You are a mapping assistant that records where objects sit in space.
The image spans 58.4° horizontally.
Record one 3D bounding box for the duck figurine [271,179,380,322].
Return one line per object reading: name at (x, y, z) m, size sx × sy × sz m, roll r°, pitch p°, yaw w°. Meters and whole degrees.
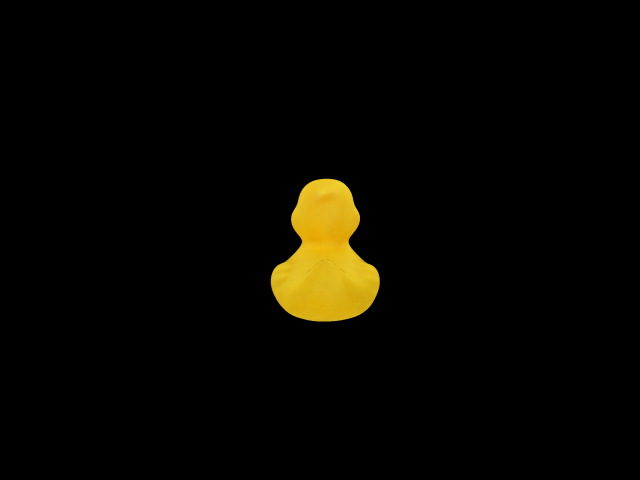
duck figurine at (0.004, 0.001, 0.400) m, size 0.077 × 0.086 × 0.104 m, roll 0°, pitch 17°, yaw 0°
